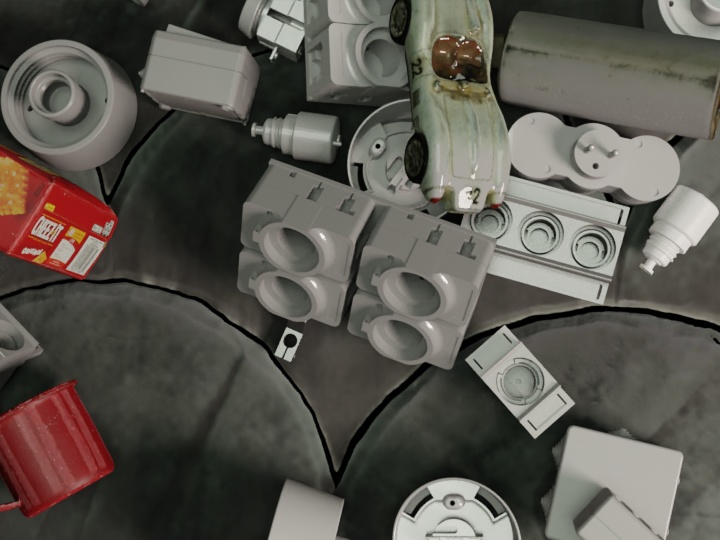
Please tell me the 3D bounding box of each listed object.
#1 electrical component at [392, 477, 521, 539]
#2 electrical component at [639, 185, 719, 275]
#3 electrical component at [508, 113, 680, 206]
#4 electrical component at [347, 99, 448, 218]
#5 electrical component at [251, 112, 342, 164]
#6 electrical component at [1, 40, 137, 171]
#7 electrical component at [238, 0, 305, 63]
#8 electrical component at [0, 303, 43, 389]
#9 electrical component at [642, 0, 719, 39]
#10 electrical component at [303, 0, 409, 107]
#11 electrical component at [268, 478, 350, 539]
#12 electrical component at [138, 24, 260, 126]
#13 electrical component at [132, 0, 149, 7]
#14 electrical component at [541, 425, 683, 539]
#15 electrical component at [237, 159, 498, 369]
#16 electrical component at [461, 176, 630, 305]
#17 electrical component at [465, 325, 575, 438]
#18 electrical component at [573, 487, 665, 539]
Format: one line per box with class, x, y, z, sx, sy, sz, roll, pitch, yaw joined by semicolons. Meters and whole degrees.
electrical component;0.075;0.210;0.840;0.099;0.064;0.099;-1;84;7
electrical component;0.250;-0.031;0.855;0.040;0.040;0.078;36;89;9
electrical component;0.183;-0.089;0.843;0.138;0.073;0.052;12;87;0
electrical component;0.038;-0.081;0.870;0.099;0.064;0.099;1;79;-4
electrical component;-0.051;-0.112;0.898;0.078;0.040;0.040;8;86;7
electrical component;-0.251;-0.143;0.914;0.108;0.060;0.108;-1;84;6
electrical component;-0.069;-0.210;0.907;0.055;0.048;0.066;26;88;0
electrical component;-0.339;0.045;0.903;0.121;0.079;0.063;44;113;9
electrical component;0.285;-0.215;0.859;0.108;0.060;0.108;-1;85;7
electrical component;0.006;-0.214;0.872;0.089;0.062;0.150;0;84;-25
electrical component;-0.041;0.222;0.834;0.060;0.108;0.108;14;86;2
electrical component;-0.138;-0.165;0.902;0.096;0.062;0.061;12;86;8
electrical component;-0.183;-0.266;0.929;0.044;0.044;0.065;38;85;9
electrical component;0.195;0.172;0.838;0.100;0.048;0.099;13;86;8
electrical component;0.000;0.000;0.841;0.186;0.105;0.060;20;48;8
electrical component;0.142;-0.025;0.856;0.121;0.063;0.078;16;86;8
electrical component;0.125;0.088;0.847;0.042;0.064;0.081;-41;82;0
electrical component;0.187;0.217;0.785;0.083;0.047;0.075;43;93;8
